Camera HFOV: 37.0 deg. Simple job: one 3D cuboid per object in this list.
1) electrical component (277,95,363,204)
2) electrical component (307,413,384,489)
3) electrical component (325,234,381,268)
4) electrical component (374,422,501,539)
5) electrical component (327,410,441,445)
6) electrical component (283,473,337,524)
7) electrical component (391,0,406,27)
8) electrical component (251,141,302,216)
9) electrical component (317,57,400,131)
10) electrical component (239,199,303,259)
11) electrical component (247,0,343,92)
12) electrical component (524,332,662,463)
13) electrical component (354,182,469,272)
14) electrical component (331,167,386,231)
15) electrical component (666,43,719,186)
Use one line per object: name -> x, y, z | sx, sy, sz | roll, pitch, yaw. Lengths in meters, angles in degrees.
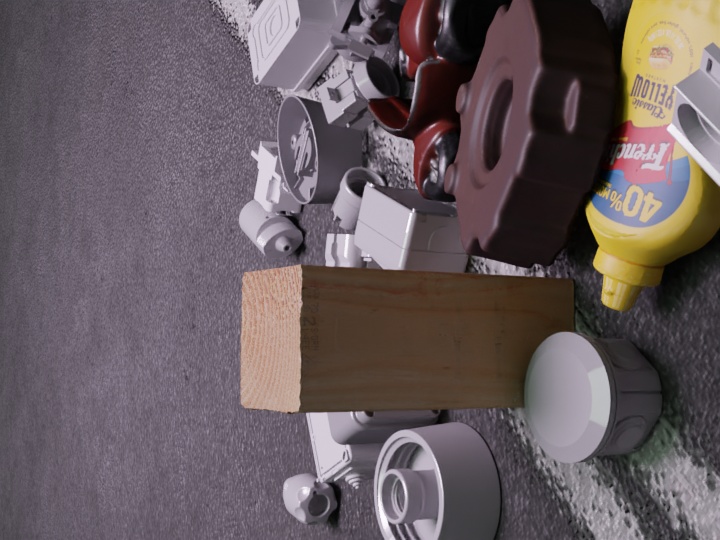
electrical component -> -0.042, -0.110, 1.003 | 0.099, 0.064, 0.099 | -11, 77, 60
electrical component -> -0.003, 0.139, 0.914 | 0.061, 0.061, 0.096 | -46, 49, 49
electrical component -> 0.000, 0.000, 0.927 | 0.078, 0.058, 0.057 | 5, 89, 62
electrical component -> 0.050, 0.171, 0.818 | 0.108, 0.060, 0.108 | -10, 79, 60
electrical component -> 0.013, 0.080, 0.875 | 0.057, 0.078, 0.113 | -47, 48, 53
electrical component -> -0.052, 0.212, 1.012 | 0.062, 0.043, 0.043 | 15, 100, 61
electrical component -> 0.020, -0.243, 0.930 | 0.048, 0.048, 0.062 | -28, 56, 56
electrical component -> -0.079, -0.092, 1.091 | 0.081, 0.042, 0.063 | 45, 129, 54
electrical component -> 0.001, -0.154, 0.941 | 0.055, 0.066, 0.048 | -31, 68, 37
electrical component -> -0.090, -0.039, 1.102 | 0.081, 0.043, 0.043 | 44, 125, 53
electrical component -> -0.060, -0.235, 1.055 | 0.113, 0.057, 0.078 | -41, 52, 52
electrical component -> 0.144, 0.079, 0.672 | 0.080, 0.051, 0.080 | -10, 79, 60
electrical component -> 0.039, -0.030, 0.856 | 0.096, 0.062, 0.061 | 36, 119, 56
electrical component -> -0.003, -0.062, 0.957 | 0.046, 0.040, 0.040 | 121, 141, -49
electrical component -> 0.212, -0.052, 0.512 | 0.121, 0.063, 0.078 | 54, 176, 24
